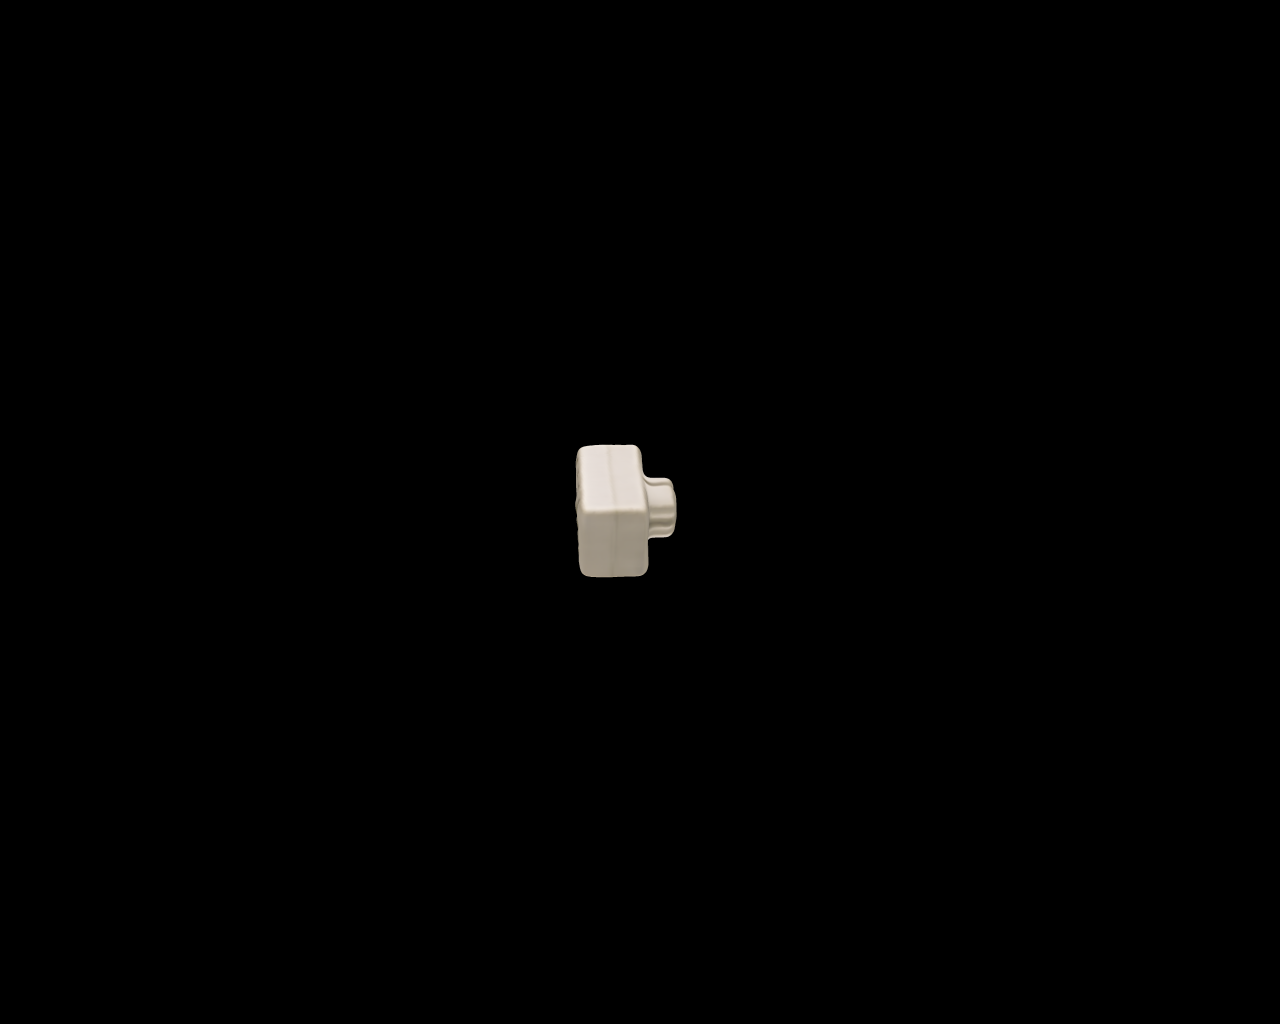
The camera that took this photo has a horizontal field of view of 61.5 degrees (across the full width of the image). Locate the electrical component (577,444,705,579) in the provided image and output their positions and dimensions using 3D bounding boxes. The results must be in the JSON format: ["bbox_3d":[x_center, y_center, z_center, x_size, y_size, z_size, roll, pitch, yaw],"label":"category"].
[{"bbox_3d":[0.001,-0.003,0.650,0.076,0.047,0.083,-2,31,-3],"label":"electrical component"}]
